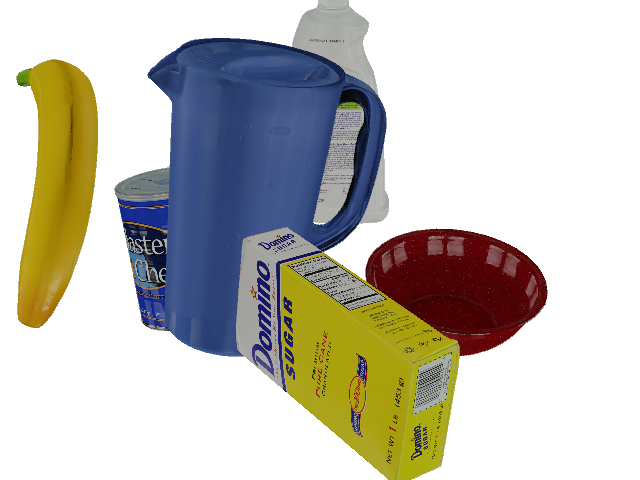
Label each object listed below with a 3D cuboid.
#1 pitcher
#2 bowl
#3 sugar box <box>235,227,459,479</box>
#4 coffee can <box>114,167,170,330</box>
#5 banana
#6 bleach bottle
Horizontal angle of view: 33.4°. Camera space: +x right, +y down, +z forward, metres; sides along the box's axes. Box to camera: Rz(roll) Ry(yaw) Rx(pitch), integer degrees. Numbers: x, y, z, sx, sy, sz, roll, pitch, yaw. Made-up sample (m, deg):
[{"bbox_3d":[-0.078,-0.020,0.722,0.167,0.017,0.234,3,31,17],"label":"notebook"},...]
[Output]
[{"bbox_3d":[-0.052,-0.033,0.861,0.149,0.243,0.144,23,27,29],"label":"pitcher"},{"bbox_3d":[0.118,0.054,0.959,0.162,0.055,0.162,2,34,-2],"label":"bowl"},{"bbox_3d":[0.010,0.069,0.690,0.048,0.093,0.176,-16,33,-38],"label":"sugar box"},{"bbox_3d":[-0.141,0.006,1.064,0.103,0.140,0.103,-7,18,2],"label":"coffee can"},{"bbox_3d":[-0.163,-0.044,0.661,0.037,0.198,0.070,13,-38,-30],"label":"banana"},{"bbox_3d":[0.022,-0.140,1.106,0.102,0.251,0.068,0,31,0],"label":"bleach bottle"}]
